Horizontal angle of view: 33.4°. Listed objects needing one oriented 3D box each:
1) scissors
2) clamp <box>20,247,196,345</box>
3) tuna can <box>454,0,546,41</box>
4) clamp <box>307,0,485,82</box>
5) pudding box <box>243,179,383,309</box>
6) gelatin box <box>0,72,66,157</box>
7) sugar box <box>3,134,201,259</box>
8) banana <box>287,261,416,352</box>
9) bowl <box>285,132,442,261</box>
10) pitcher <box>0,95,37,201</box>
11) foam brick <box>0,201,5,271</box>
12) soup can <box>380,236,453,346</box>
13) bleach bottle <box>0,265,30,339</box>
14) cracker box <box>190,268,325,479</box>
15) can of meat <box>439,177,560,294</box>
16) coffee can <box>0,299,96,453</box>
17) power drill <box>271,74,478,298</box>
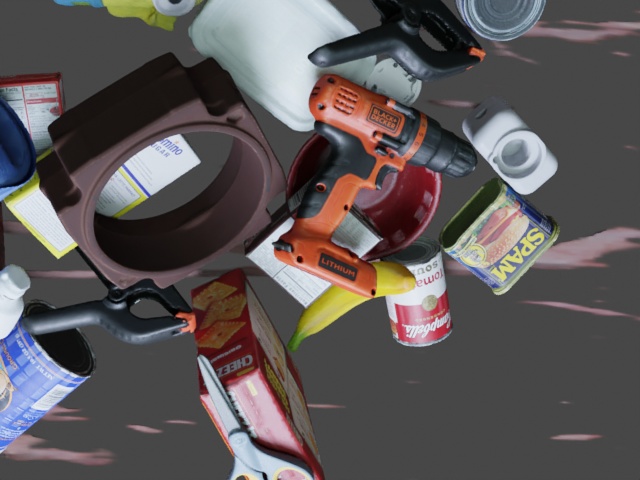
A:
[{"bbox_3d":[-0.055,0.186,0.991,0.096,0.016,0.202,-6,117,-5],"label":"scissors"},{"bbox_3d":[-0.211,0.067,1.070,0.171,0.039,0.120,23,70,13],"label":"clamp"},{"bbox_3d":[0.177,-0.240,1.048,0.086,0.034,0.086,-3,116,-6],"label":"tuna can"},{"bbox_3d":[0.071,-0.217,1.016,0.209,0.164,0.036,11,157,-35],"label":"clamp"},{"bbox_3d":[-0.007,0.001,1.075,0.114,0.039,0.090,-42,113,14],"label":"pudding box"},{"bbox_3d":[-0.286,-0.118,1.048,0.073,0.030,0.089,-4,117,-4],"label":"gelatin box"},{"bbox_3d":[-0.216,-0.067,1.051,0.176,0.048,0.093,-35,137,-1],"label":"sugar box"},{"bbox_3d":[0.037,0.061,1.134,0.037,0.069,0.198,27,139,-28],"label":"banana"},{"bbox_3d":[0.042,-0.061,1.104,0.162,0.055,0.162,-3,116,-6],"label":"bowl"},{"bbox_3d":[-0.392,-0.049,0.994,0.243,0.149,0.145,-35,101,22],"label":"pitcher"},{"bbox_3d":[-0.352,0.003,1.086,0.053,0.051,0.078,2,115,-7],"label":"foam brick"},{"bbox_3d":[0.105,0.055,1.162,0.068,0.068,0.102,-12,116,-2],"label":"soup can"},{"bbox_3d":[-0.393,0.089,1.076,0.251,0.068,0.102,-31,123,25],"label":"bleach bottle"},{"bbox_3d":[-0.069,0.151,1.102,0.072,0.214,0.164,-25,116,3],"label":"cracker box"},{"bbox_3d":[0.191,-0.006,1.151,0.084,0.057,0.102,37,106,-19],"label":"can of meat"},{"bbox_3d":[-0.322,0.145,1.128,0.140,0.103,0.102,-40,114,11],"label":"coffee can"},{"bbox_3d":[0.048,-0.044,1.021,0.184,0.057,0.187,23,85,-20],"label":"power drill"}]
